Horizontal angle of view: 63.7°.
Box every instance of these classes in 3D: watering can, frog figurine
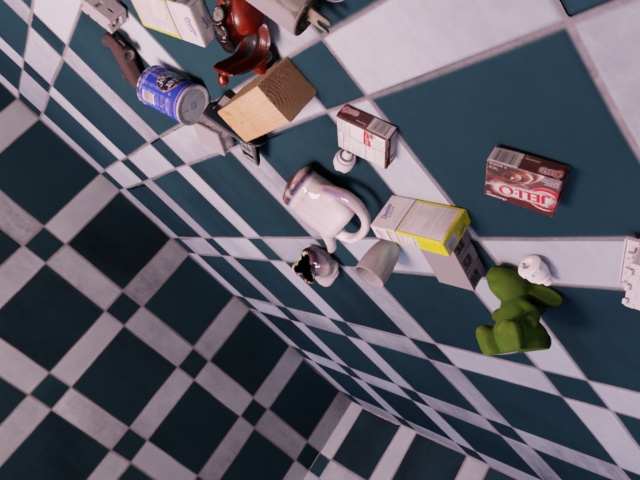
[{"bbox_3d":[0.004,-0.063,1.256,0.224,0.105,0.343,39,159,-2],"label":"watering can"},{"bbox_3d":[0.008,0.084,1.603,0.159,0.123,0.137,8,173,-43],"label":"frog figurine"}]
